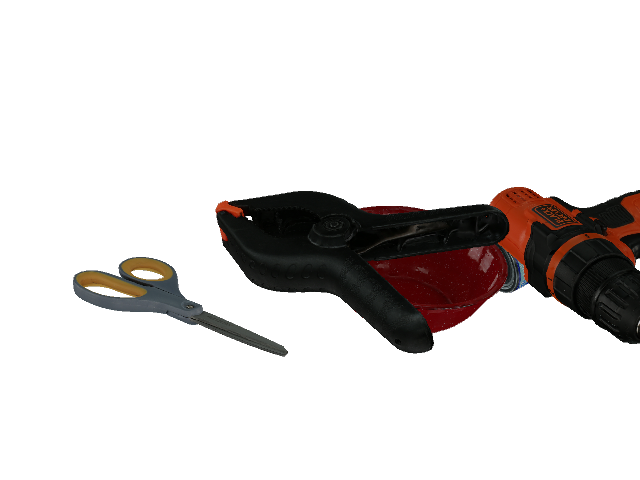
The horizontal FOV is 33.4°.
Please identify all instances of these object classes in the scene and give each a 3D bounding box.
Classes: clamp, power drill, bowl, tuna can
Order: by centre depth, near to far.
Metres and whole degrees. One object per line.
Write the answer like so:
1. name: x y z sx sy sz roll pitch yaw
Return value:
1. clamp: 0.011 0.012 0.602 0.172 0.039 0.120 5 31 22
2. power drill: 0.231 0.001 0.731 0.187 0.057 0.185 -10 29 -18
3. bowl: 0.075 0.033 0.912 0.162 0.055 0.162 5 30 -3
4. tuna can: 0.211 0.016 1.224 0.033 0.086 0.086 -26 10 -21

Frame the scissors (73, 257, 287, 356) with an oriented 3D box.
1. scissors: -0.106 0.050 0.884 0.202 0.016 0.096 13 25 15
